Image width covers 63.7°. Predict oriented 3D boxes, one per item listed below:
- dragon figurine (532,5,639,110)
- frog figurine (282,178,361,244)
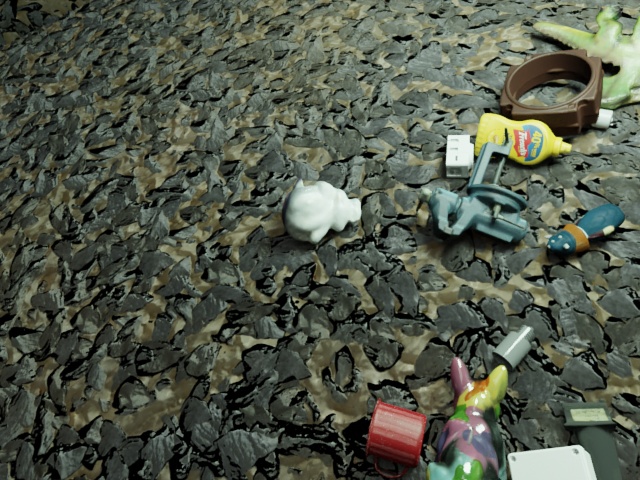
[{"bbox_3d":[0.679,-0.413,1.199,0.412,0.120,0.246,15,68,33],"label":"dragon figurine"},{"bbox_3d":[0.003,-0.056,1.106,0.160,0.123,0.137,16,94,14],"label":"frog figurine"}]
